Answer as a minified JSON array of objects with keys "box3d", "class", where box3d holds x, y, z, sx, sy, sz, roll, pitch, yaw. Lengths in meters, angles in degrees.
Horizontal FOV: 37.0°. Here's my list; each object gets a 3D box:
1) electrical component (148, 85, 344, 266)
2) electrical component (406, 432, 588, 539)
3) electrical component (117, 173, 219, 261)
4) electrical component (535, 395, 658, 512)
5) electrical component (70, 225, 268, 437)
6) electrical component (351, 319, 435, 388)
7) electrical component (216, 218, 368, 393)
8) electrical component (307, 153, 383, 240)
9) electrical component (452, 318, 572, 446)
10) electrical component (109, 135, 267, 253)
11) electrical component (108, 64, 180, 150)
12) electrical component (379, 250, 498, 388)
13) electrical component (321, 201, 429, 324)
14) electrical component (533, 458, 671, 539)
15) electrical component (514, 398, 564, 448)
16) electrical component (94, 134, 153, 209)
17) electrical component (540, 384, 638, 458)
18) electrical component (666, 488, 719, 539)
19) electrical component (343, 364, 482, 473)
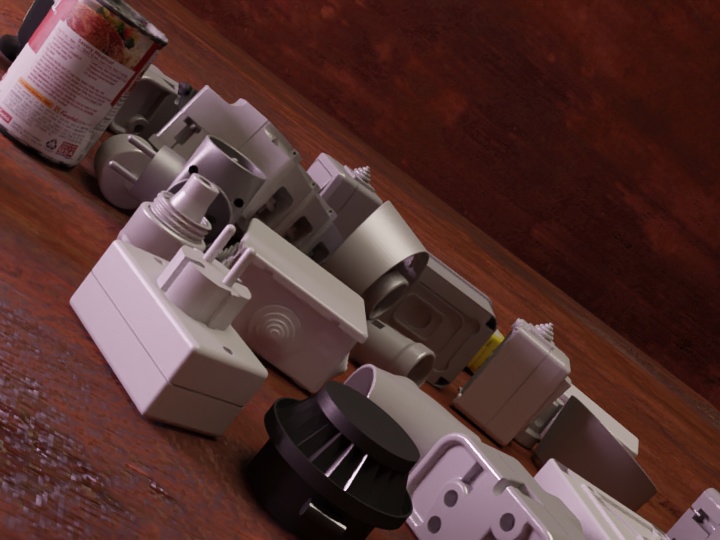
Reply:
[{"box3d":[-0.071,-0.055,0.754,0.089,0.061,0.150,42,-6,22],"class":"electrical component"},{"box3d":[0.071,0.131,0.531,0.059,0.053,0.095,30,12,-41],"class":"electrical component"},{"box3d":[-0.103,-0.024,0.592,0.043,0.062,0.043,37,9,-7],"class":"electrical component"},{"box3d":[0.192,0.153,0.864,0.099,0.064,0.099,37,9,-7],"class":"electrical component"},{"box3d":[-0.073,0.015,0.469,0.047,0.075,0.083,28,13,-49],"class":"electrical component"},{"box3d":[0.022,0.061,0.743,0.046,0.040,0.040,36,7,26],"class":"electrical component"},{"box3d":[-0.045,0.021,0.639,0.100,0.048,0.099,37,9,-9],"class":"electrical component"},{"box3d":[-0.029,-0.057,0.938,0.061,0.096,0.061,34,10,-27],"class":"electrical component"},{"box3d":[0.127,0.085,0.847,0.061,0.096,0.062,40,9,5],"class":"electrical component"},{"box3d":[-0.109,-0.047,0.634,0.079,0.077,0.044,36,9,-10],"class":"electrical component"},{"box3d":[-0.177,-0.137,0.889,0.059,0.053,0.095,45,11,36],"class":"electrical component"},{"box3d":[0.045,0.029,0.862,0.113,0.078,0.057,37,12,-11],"class":"electrical component"},{"box3d":[0.000,0.000,0.773,0.064,0.099,0.099,48,11,16],"class":"electrical component"},{"box3d":[0.145,0.174,0.603,0.109,0.056,0.108,35,10,-23],"class":"electrical component"},{"box3d":[0.143,0.119,0.899,0.040,0.046,0.040,38,9,-7],"class":"electrical component"},{"box3d":[-0.151,-0.068,0.694,0.040,0.040,0.078,33,10,-29],"class":"electrical component"},{"box3d":[0.203,0.149,0.978,0.100,0.048,0.100,40,9,12],"class":"electrical component"},{"box3d":[0.227,0.198,0.699,0.050,0.089,0.055,32,11,-37],"class":"electrical component"},{"box3d":[0.022,0.084,0.604,0.077,0.043,0.079,35,10,-18],"class":"electrical component"}]
